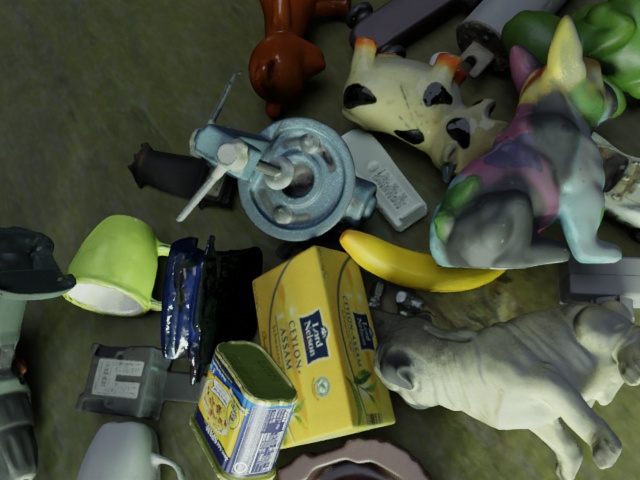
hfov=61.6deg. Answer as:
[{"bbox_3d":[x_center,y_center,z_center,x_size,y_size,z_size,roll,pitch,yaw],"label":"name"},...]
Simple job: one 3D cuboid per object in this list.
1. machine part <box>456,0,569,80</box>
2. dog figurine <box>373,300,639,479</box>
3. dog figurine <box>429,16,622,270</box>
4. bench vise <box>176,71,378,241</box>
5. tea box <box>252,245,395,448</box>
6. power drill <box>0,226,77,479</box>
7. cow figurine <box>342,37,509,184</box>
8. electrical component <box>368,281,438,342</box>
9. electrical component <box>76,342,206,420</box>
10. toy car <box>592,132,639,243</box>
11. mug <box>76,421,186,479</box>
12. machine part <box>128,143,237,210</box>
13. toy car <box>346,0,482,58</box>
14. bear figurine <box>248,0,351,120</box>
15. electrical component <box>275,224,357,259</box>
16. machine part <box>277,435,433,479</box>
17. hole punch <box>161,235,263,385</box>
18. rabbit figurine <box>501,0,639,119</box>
[{"bbox_3d":[0.245,-0.286,0.646,0.079,0.079,0.243,38,80,22],"label":"machine part"},{"bbox_3d":[0.162,0.091,0.471,0.191,0.121,0.172,28,52,17],"label":"dog figurine"},{"bbox_3d":[0.186,-0.085,0.490,0.191,0.108,0.219,-2,87,-15],"label":"dog figurine"},{"bbox_3d":[-0.057,-0.077,0.524,0.224,0.240,0.129,35,100,13],"label":"bench vise"},{"bbox_3d":[-0.001,0.103,0.518,0.098,0.068,0.170,-32,58,35],"label":"tea box"},{"bbox_3d":[-0.319,0.105,0.554,0.232,0.086,0.207,46,124,30],"label":"power drill"},{"bbox_3d":[0.114,-0.136,0.591,0.195,0.085,0.127,22,98,20],"label":"cow figurine"},{"bbox_3d":[0.072,0.095,0.540,0.078,0.045,0.102,19,73,15],"label":"electrical component"},{"bbox_3d":[-0.185,0.151,0.564,0.119,0.047,0.075,5,70,14],"label":"electrical component"},{"bbox_3d":[0.302,-0.060,0.554,0.202,0.056,0.073,33,77,21],"label":"toy car"},{"bbox_3d":[-0.183,0.231,0.514,0.110,0.080,0.107,-10,58,12],"label":"mug"},{"bbox_3d":[-0.165,-0.083,0.662,0.139,0.039,0.084,10,78,12],"label":"machine part"},{"bbox_3d":[0.128,-0.294,0.683,0.202,0.053,0.089,-35,74,-2],"label":"toy car"},{"bbox_3d":[-0.023,-0.255,0.662,0.132,0.120,0.196,-5,69,5],"label":"bear figurine"},{"bbox_3d":[-0.001,-0.002,0.605,0.094,0.021,0.063,-43,67,-7],"label":"electrical component"},{"bbox_3d":[0.032,0.264,0.473,0.179,0.056,0.179,-4,69,10],"label":"machine part"},{"bbox_3d":[-0.124,0.056,0.543,0.092,0.116,0.142,12,98,19],"label":"hole punch"},{"bbox_3d":[0.280,-0.200,0.586,0.170,0.121,0.159,-7,88,-8],"label":"rabbit figurine"}]
